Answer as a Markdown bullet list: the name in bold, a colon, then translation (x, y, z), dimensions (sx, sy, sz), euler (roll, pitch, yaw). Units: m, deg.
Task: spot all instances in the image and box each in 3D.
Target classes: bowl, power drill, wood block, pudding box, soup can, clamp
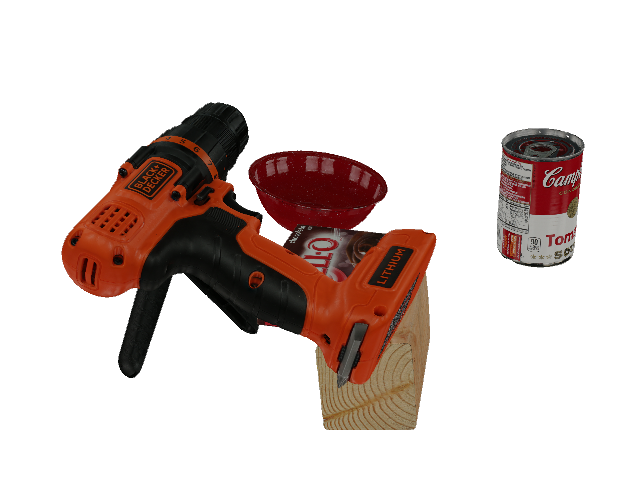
- **bowl**: translation (-0.006, -0.048, 1.234), dimensions (0.162, 0.055, 0.162), euler (7, 27, -4)
- **power drill**: translation (-0.031, -0.005, 0.631), dimensions (0.188, 0.057, 0.184), euler (22, 41, 10)
- **wood block**: translation (0.059, 0.105, 1.085), dimensions (0.091, 0.090, 0.206), euler (-2, 18, 10)
- **pudding box**: translation (0.009, 0.029, 0.821), dimensions (0.090, 0.039, 0.113), euler (7, 26, 14)
- **soup can**: translation (0.187, -0.036, 0.913), dimensions (0.068, 0.102, 0.068), euler (-1, 26, 0)
- **clamp**: translation (-0.132, 0.014, 1.018), dimensions (0.036, 0.210, 0.164), euler (-7, 0, 44)

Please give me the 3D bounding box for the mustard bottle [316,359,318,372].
- **mustard bottle**: translation (0.044, 0.097, 1.448), dimensions (0.096, 0.192, 0.058), euler (-2, 20, -6)
